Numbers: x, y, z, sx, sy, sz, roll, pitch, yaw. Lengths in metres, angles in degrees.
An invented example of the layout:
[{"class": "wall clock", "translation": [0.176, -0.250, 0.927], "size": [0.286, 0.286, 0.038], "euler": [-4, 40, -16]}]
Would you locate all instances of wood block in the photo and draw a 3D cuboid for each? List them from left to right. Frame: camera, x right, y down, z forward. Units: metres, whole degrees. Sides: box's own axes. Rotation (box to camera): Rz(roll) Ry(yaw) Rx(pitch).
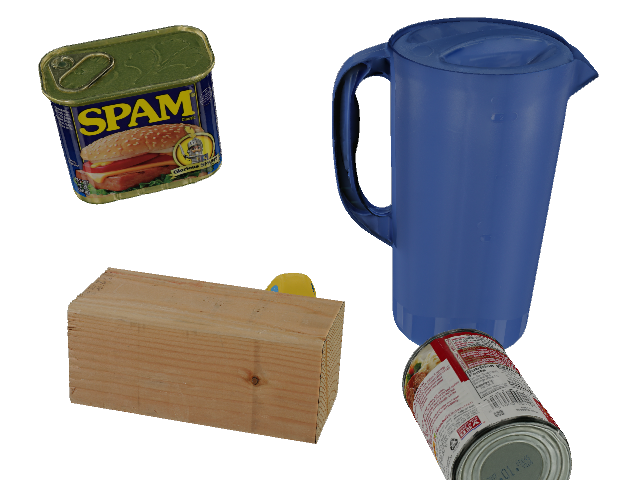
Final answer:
[{"class": "wood block", "translation": [-0.092, 0.091, 0.871], "size": [0.206, 0.091, 0.090], "euler": [8, 22, 10]}]

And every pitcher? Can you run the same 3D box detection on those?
[{"class": "pitcher", "translation": [0.102, -0.039, 0.806], "size": [0.144, 0.243, 0.149], "euler": [-23, 36, -38]}]

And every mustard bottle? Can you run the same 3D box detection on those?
[{"class": "mustard bottle", "translation": [-0.027, 0.088, 1.094], "size": [0.058, 0.096, 0.191], "euler": [-1, 27, -8]}]

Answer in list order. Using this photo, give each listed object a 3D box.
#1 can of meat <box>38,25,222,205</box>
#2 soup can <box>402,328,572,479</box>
[{"class": "can of meat", "translation": [-0.113, -0.076, 0.656], "size": [0.102, 0.084, 0.057], "euler": [-13, 45, -10]}, {"class": "soup can", "translation": [0.092, 0.102, 0.603], "size": [0.068, 0.068, 0.102], "euler": [0, 23, -12]}]
